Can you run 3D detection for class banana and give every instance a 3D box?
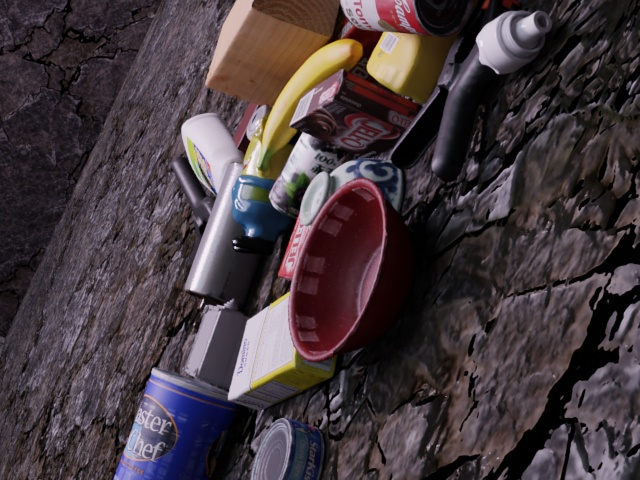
[{"bbox_3d":[-0.010,-0.152,1.115,0.198,0.037,0.069,-49,37,41],"label":"banana"}]

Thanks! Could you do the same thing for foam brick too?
[{"bbox_3d":[-0.074,-0.151,1.411,0.078,0.051,0.053,-63,19,16],"label":"foam brick"}]

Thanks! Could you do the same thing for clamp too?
[{"bbox_3d":[-0.148,-0.010,1.435,0.210,0.036,0.164,38,139,57],"label":"clamp"},{"bbox_3d":[0.114,-0.126,0.901,0.171,0.039,0.120,-64,23,-7],"label":"clamp"}]

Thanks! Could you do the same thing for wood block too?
[{"bbox_3d":[-0.052,-0.233,1.182,0.206,0.090,0.091,142,144,-66],"label":"wood block"}]

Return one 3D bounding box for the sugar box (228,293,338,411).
[{"bbox_3d":[-0.032,0.104,1.038,0.176,0.048,0.093,140,147,-61],"label":"sugar box"}]

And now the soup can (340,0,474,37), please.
[{"bbox_3d":[0.073,-0.212,0.917,0.102,0.068,0.068,19,87,51],"label":"soup can"}]

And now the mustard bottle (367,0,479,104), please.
[{"bbox_3d":[0.112,-0.226,0.980,0.192,0.058,0.096,-63,22,16],"label":"mustard bottle"}]

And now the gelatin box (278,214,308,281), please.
[{"bbox_3d":[-0.007,0.001,1.101,0.073,0.030,0.089,0,69,69],"label":"gelatin box"}]

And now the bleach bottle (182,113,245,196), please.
[{"bbox_3d":[-0.131,-0.104,1.458,0.251,0.068,0.102,-136,30,-68],"label":"bleach bottle"}]

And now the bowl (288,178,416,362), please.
[{"bbox_3d":[0.034,0.031,0.906,0.162,0.055,0.162,-44,36,45],"label":"bowl"}]

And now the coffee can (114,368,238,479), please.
[{"bbox_3d":[-0.157,0.221,1.159,0.103,0.102,0.140,2,72,70],"label":"coffee can"}]

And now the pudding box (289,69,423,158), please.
[{"bbox_3d":[0.034,-0.119,1.030,0.114,0.090,0.039,-13,56,68],"label":"pudding box"}]

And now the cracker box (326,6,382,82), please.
[{"bbox_3d":[0.068,-0.286,1.145,0.164,0.072,0.213,-42,33,56],"label":"cracker box"}]

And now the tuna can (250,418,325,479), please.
[{"bbox_3d":[-0.030,0.202,0.944,0.086,0.033,0.086,-54,24,36],"label":"tuna can"}]
